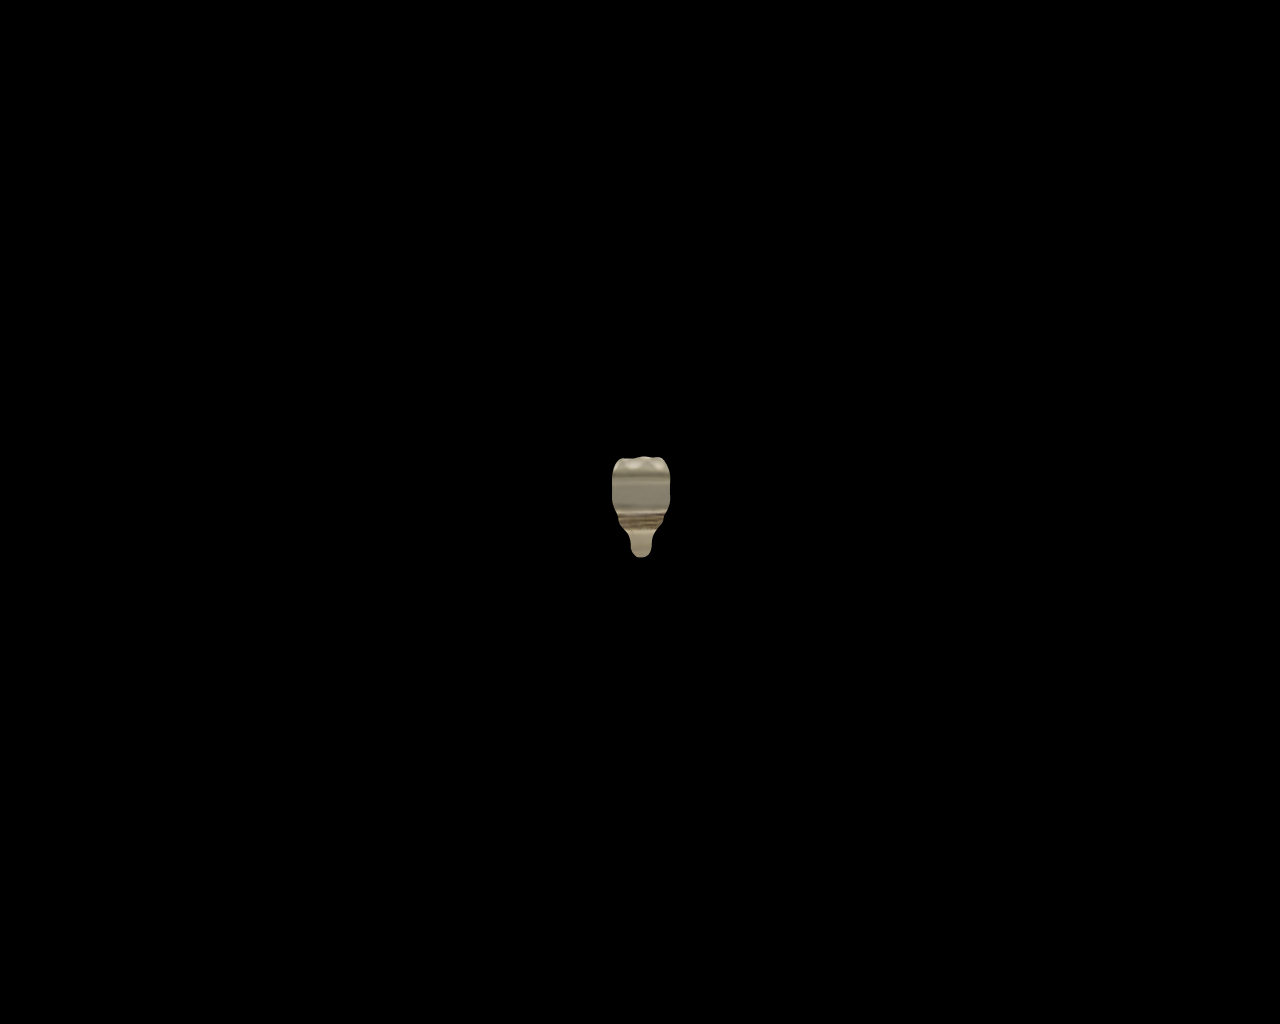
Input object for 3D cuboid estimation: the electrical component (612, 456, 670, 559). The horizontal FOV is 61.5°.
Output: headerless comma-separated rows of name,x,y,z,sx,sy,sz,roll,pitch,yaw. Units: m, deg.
electrical component,0.001,-0.003,0.650,0.035,0.061,0.035,0,0,0
